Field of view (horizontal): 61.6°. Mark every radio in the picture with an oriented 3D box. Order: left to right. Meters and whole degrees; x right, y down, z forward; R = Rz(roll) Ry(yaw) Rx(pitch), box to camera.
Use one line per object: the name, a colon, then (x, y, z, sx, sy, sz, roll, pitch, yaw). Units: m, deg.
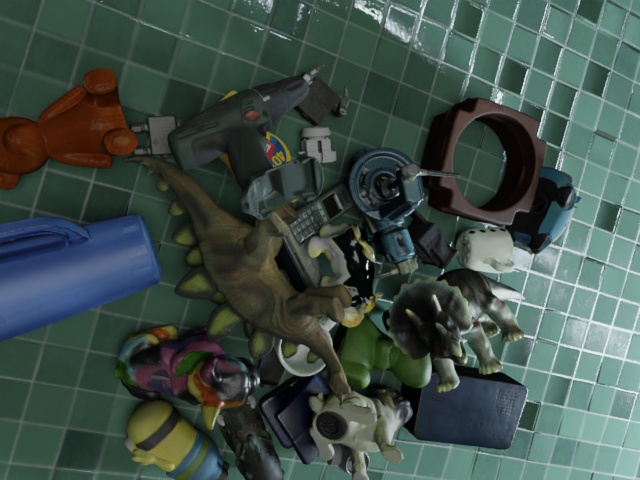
radio: (0.263, 0.307, 1.002, 0.229, 0.073, 0.131, 13, 92, -18)

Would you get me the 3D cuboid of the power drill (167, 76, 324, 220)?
power drill: (-0.076, -0.135, 0.727, 0.232, 0.085, 0.207, -25, 58, -15)

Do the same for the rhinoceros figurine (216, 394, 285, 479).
rhinoceros figurine: (-0.116, 0.316, 0.855, 0.073, 0.112, 0.190, -23, 110, -13)

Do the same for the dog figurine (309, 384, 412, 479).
dog figurine: (0.067, 0.281, 0.897, 0.121, 0.190, 0.172, -33, 96, 20)

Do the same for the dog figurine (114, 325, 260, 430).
dog figurine: (-0.191, 0.191, 0.761, 0.191, 0.219, 0.108, 2, 91, -20)

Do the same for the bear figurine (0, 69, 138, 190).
bear figurine: (-0.360, -0.145, 0.722, 0.196, 0.132, 0.120, -17, 96, -22)

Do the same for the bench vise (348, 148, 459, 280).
bench vise: (0.113, -0.053, 0.839, 0.129, 0.240, 0.223, -6, 82, -10)

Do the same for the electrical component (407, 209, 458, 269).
electrical component: (0.179, -0.007, 0.941, 0.048, 0.075, 0.119, -48, 111, -9)

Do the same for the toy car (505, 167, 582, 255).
toy car: (0.426, -0.050, 1.008, 0.103, 0.109, 0.161, 10, 101, -36)

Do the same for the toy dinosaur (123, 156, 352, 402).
toy dinosaur: (-0.112, 0.033, 0.764, 0.198, 0.105, 0.471, -37, 81, 16)

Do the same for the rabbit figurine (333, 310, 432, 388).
rabbit figurine: (0.111, 0.187, 0.919, 0.170, 0.121, 0.159, 20, 68, -7)

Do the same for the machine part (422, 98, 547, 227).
machine part: (0.289, -0.136, 0.961, 0.201, 0.087, 0.201, 14, 90, -18)

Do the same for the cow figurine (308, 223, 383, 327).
cow figurine: (0.053, 0.056, 0.823, 0.068, 0.098, 0.167, -38, 114, -48)

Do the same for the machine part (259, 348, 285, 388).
machine part: (-0.067, 0.181, 0.897, 0.084, 0.039, 0.139, 27, 85, -24)

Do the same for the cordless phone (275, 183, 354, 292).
cordless phone: (-0.001, -0.002, 0.886, 0.184, 0.089, 0.146, -35, 105, -30)

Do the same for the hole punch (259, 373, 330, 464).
hole punch: (-0.024, 0.292, 0.897, 0.116, 0.092, 0.142, -33, 101, -17)

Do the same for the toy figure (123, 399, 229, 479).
toy figure: (-0.219, 0.320, 0.837, 0.180, 0.082, 0.089, 38, 72, -13)

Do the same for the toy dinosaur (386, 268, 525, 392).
toy dinosaur: (0.243, 0.115, 0.917, 0.405, 0.131, 0.192, -32, 96, -53)

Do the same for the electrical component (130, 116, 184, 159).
electrical component: (-0.238, -0.155, 0.815, 0.094, 0.021, 0.063, -8, 98, -19)

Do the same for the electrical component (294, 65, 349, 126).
electrical component: (-0.002, -0.233, 0.875, 0.102, 0.045, 0.078, 46, 79, -17)
